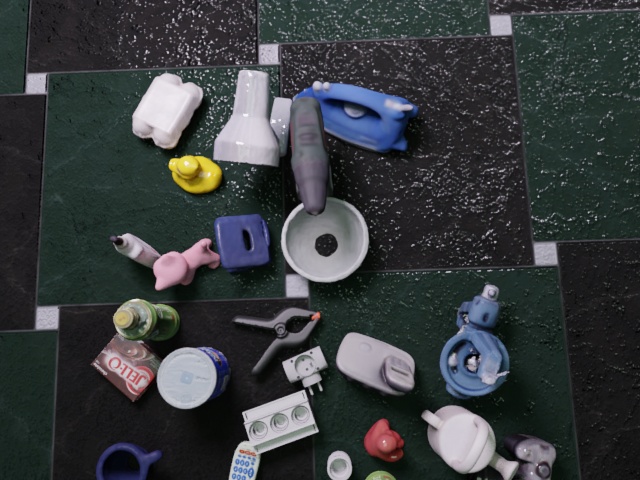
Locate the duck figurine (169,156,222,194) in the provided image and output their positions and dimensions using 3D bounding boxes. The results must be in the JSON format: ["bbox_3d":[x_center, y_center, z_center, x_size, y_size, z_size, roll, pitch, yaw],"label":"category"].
[{"bbox_3d":[-0.250,-0.138,1.139,0.104,0.086,0.077,12,81,3],"label":"duck figurine"}]

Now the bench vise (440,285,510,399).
[{"bbox_3d":[0.273,0.180,1.008,0.121,0.220,0.207,-2,80,1],"label":"bench vise"}]

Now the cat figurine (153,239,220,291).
[{"bbox_3d":[-0.262,0.043,1.092,0.128,0.118,0.067,-35,81,-5],"label":"cat figurine"}]

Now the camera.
[{"bbox_3d":[0.342,0.423,1.026,0.136,0.101,0.143,10,81,3],"label":"camera"}]

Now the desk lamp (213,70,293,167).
[{"bbox_3d":[-0.123,-0.215,1.085,0.118,0.213,0.203,6,80,2],"label":"desk lamp"}]

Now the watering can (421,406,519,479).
[{"bbox_3d":[0.259,0.351,0.992,0.172,0.194,0.101,11,81,3],"label":"watering can"}]

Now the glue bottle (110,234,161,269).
[{"bbox_3d":[-0.353,0.014,1.070,0.078,0.173,0.037,33,82,7],"label":"glue bottle"}]

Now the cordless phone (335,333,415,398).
[{"bbox_3d":[0.102,0.226,1.021,0.147,0.185,0.094,19,81,4],"label":"cordless phone"}]

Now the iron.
[{"bbox_3d":[0.064,-0.266,1.128,0.258,0.141,0.119,17,81,4],"label":"iron"}]

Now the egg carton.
[{"bbox_3d":[-0.311,-0.264,1.170,0.107,0.069,0.150,26,82,5],"label":"egg carton"}]

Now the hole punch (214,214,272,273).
[{"bbox_3d":[-0.147,0.003,1.111,0.101,0.091,0.108,-12,80,-1],"label":"hole punch"}]

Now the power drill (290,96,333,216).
[{"bbox_3d":[-0.015,-0.138,1.073,0.075,0.208,0.230,-7,80,0],"label":"power drill"}]

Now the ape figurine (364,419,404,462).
[{"bbox_3d":[0.119,0.369,1.043,0.076,0.092,0.078,-7,80,0],"label":"ape figurine"}]

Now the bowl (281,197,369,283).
[{"bbox_3d":[0.010,0.004,1.116,0.167,0.075,0.167,0,80,1],"label":"bowl"}]

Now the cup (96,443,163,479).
[{"bbox_3d":[-0.333,0.405,1.042,0.118,0.095,0.091,-23,81,-3],"label":"cup"}]
